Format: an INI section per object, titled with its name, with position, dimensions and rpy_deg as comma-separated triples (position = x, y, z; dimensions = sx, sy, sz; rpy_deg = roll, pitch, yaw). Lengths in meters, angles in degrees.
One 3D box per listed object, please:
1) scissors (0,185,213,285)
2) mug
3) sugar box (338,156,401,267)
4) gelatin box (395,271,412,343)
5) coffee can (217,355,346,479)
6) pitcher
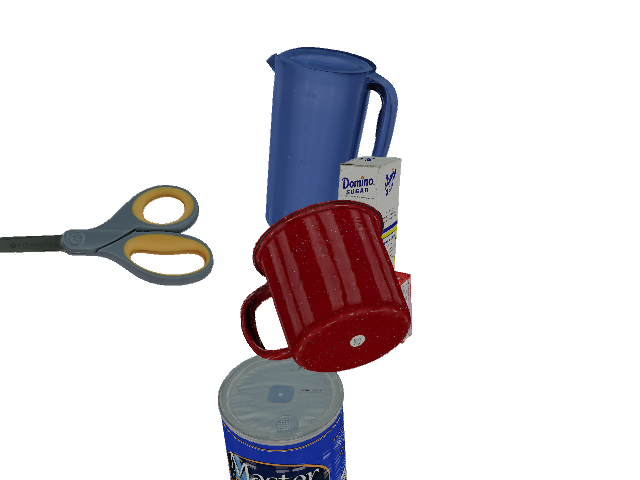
[scissors]
position = -0.181, -0.013, 0.837
dimensions = 0.201, 0.096, 0.016
rpy_deg = 12, -33, -6
[mug]
position = -0.001, 0.039, 0.704
dimensions = 0.117, 0.081, 0.093
rpy_deg = -27, -32, 12
[sugar box]
position = 0.043, 0.011, 1.015
dimensions = 0.048, 0.176, 0.093
rpy_deg = 4, 9, 16
[gelatin box]
position = 0.076, 0.078, 1.340
dimensions = 0.073, 0.089, 0.030
rpy_deg = 13, 31, 31
[coffee can]
position = -0.029, 0.179, 0.905
dimensions = 0.103, 0.140, 0.103
rpy_deg = -2, 37, 2
[pitcher]
position = 0.002, -0.126, 1.414
dimensions = 0.144, 0.243, 0.149
rpy_deg = -1, 24, -21
